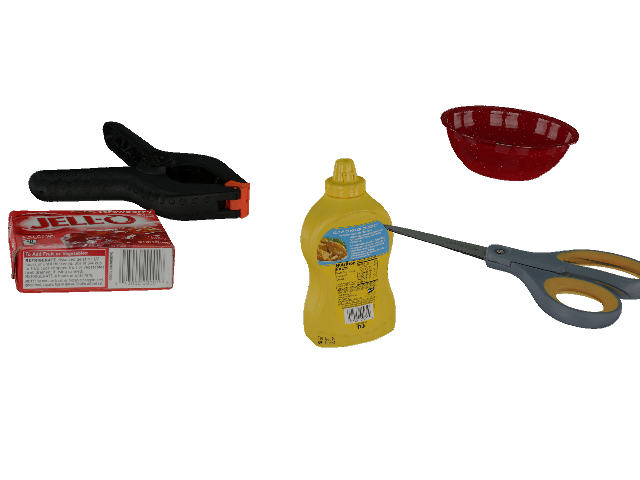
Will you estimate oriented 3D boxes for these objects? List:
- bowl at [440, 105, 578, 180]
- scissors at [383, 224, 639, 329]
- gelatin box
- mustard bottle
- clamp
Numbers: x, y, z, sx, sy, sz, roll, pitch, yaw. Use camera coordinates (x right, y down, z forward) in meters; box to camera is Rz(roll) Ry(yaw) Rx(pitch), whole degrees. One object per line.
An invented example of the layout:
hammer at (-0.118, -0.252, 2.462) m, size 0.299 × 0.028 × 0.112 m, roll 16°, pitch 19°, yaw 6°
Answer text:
bowl at (0.218, -0.111, 1.254) m, size 0.162 × 0.055 × 0.162 m, roll 5°, pitch 23°, yaw -2°
scissors at (0.130, 0.023, 0.751) m, size 0.202 × 0.016 × 0.096 m, roll 7°, pitch 30°, yaw 17°
gelatin box at (-0.135, 0.004, 0.621) m, size 0.089 × 0.030 × 0.073 m, roll 0°, pitch 18°, yaw -18°
mustard bottle at (0.028, 0.010, 1.090) m, size 0.096 × 0.192 × 0.058 m, roll -10°, pitch 22°, yaw -19°
clamp at (-0.141, -0.046, 0.847) m, size 0.172 × 0.039 × 0.120 m, roll 18°, pitch 41°, yaw 27°
